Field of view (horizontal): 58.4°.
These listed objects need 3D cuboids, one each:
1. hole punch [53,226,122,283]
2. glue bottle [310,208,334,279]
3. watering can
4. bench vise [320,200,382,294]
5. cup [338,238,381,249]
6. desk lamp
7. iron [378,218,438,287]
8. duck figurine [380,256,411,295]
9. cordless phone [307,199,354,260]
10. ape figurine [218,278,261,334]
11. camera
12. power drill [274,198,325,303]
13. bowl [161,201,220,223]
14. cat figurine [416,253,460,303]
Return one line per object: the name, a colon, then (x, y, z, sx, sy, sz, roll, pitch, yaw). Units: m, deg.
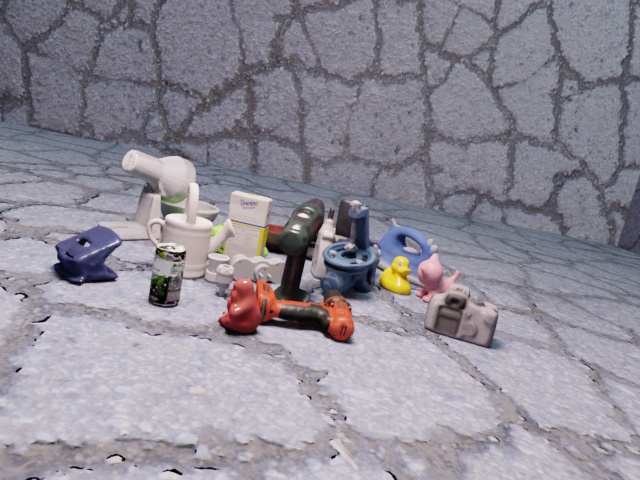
hole punch: (-0.435, 0.024, 1.074, 0.108, 0.091, 0.101, 22, 16, 41)
glue bottle: (0.013, 0.005, 1.412, 0.037, 0.173, 0.078, 10, 12, -11)
watering can: (-0.271, -0.024, 1.212, 0.173, 0.194, 0.100, 3, 15, -37)
bench vise: (0.079, 0.013, 1.329, 0.121, 0.220, 0.208, 15, 12, 13)
cup: (0.092, 0.048, 1.484, 0.118, 0.095, 0.091, 7, 13, -23)
desk lamp: (-0.425, -0.114, 1.430, 0.117, 0.213, 0.204, 20, 14, 35)
iron: (0.260, 0.036, 1.594, 0.119, 0.141, 0.257, 3, 15, -37)
duck figurine: (0.197, 0.082, 1.448, 0.078, 0.086, 0.104, 7, 13, -22)
cordless phone: (0.028, -0.031, 1.567, 0.147, 0.185, 0.094, 13, 12, 7)
ape figurine: (-0.135, 0.109, 0.976, 0.076, 0.092, 0.078, 14, 12, 8)
camera: (0.306, 0.147, 1.220, 0.143, 0.101, 0.137, 15, 12, 16)
power drill: (-0.043, 0.025, 1.176, 0.075, 0.208, 0.230, 13, 12, 6)
bowl: (-0.370, -0.066, 1.601, 0.167, 0.075, 0.167, 12, 12, -2)
cat figurine: (0.287, 0.094, 1.408, 0.128, 0.118, 0.067, 8, 13, -20)
